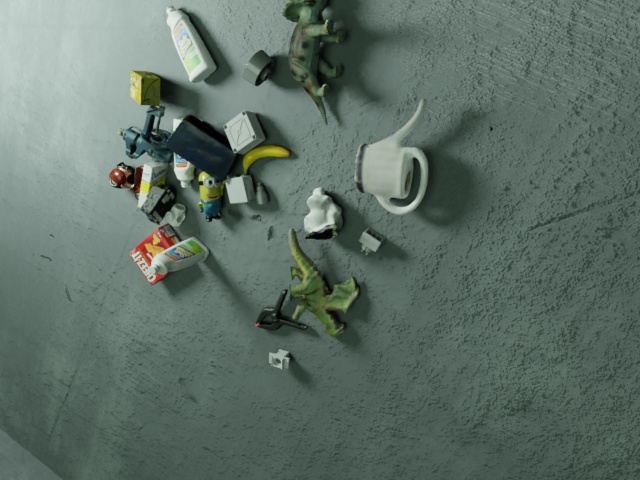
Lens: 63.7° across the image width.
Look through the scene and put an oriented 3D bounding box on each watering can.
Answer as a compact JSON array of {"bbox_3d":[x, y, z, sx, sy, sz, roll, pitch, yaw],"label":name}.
[{"bbox_3d":[0.212,-0.244,1.520,0.225,0.105,0.342,9,110,23],"label":"watering can"}]

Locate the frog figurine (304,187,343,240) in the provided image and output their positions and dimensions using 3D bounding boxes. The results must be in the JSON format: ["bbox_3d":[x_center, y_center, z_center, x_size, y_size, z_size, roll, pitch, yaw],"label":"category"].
[{"bbox_3d":[0.005,-0.085,1.686,0.135,0.122,0.163,-31,56,37],"label":"frog figurine"}]

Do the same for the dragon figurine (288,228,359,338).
[{"bbox_3d":[0.013,0.158,1.761,0.243,0.124,0.404,0,109,7],"label":"dragon figurine"}]
